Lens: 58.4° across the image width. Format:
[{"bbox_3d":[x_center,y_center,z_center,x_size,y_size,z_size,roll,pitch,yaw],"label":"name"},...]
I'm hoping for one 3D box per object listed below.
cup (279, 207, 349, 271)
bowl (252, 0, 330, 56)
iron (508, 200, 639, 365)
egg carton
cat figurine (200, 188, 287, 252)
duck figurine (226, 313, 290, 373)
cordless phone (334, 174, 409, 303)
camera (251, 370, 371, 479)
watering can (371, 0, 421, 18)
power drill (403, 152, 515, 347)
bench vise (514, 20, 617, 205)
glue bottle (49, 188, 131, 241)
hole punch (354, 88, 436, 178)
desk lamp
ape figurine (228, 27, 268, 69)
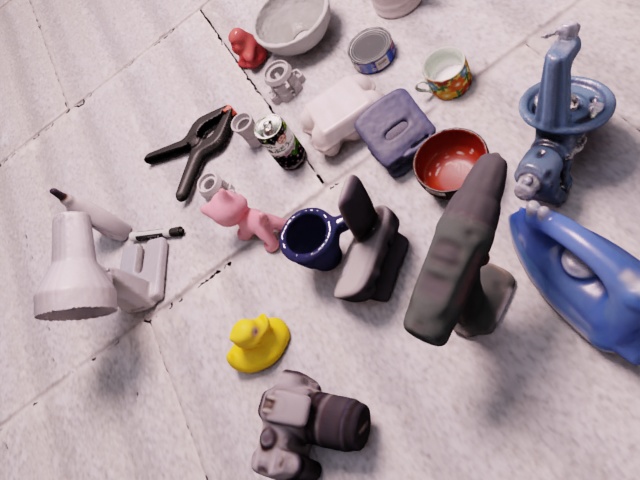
[{"bbox_3d":[0.008,0.003,0.882,0.117,0.095,0.091,-25,57,12],"label":"cup"},{"bbox_3d":[-0.046,-0.425,1.138,0.167,0.075,0.167,-11,61,20],"label":"bowl"},{"bbox_3d":[0.316,0.021,0.701,0.118,0.142,0.257,-42,55,1],"label":"iron"},{"bbox_3d":[0.041,-0.219,0.995,0.150,0.070,0.107,-35,56,6],"label":"egg carton"},{"bbox_3d":[-0.130,-0.043,0.957,0.127,0.118,0.067,17,73,31],"label":"cat figurine"},{"bbox_3d":[-0.106,0.151,0.866,0.104,0.086,0.077,-39,55,3],"label":"duck figurine"},{"bbox_3d":[0.049,0.001,0.809,0.093,0.186,0.148,7,68,28],"label":"cordless phone"},{"bbox_3d":[-0.011,0.252,0.761,0.136,0.101,0.143,3,67,26],"label":"camera"},{"bbox_3d":[0.108,-0.508,1.035,0.172,0.195,0.101,6,68,28],"label":"watering can"},{"bbox_3d":[0.185,0.034,0.715,0.075,0.209,0.230,20,75,32],"label":"power drill"},{"bbox_3d":[0.316,-0.157,0.743,0.121,0.220,0.207,3,66,26],"label":"bench vise"},{"bbox_3d":[-0.436,-0.052,1.071,0.077,0.174,0.037,12,71,30],"label":"glue bottle"},{"bbox_3d":[0.126,-0.173,0.919,0.108,0.091,0.101,-37,55,4],"label":"hole punch"},{"bbox_3d":[-0.367,0.057,0.959,0.117,0.214,0.203,-14,60,19],"label":"desk lamp"},{"bbox_3d":[-0.153,-0.394,1.162,0.076,0.092,0.077,-25,57,12],"label":"ape figurine"}]
